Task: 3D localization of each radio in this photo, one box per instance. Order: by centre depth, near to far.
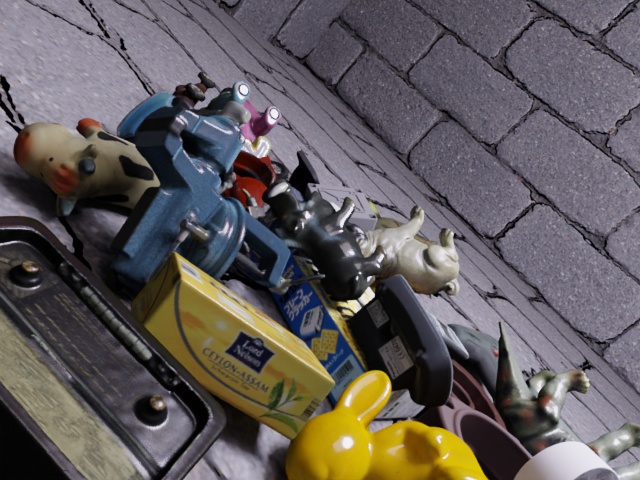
[{"bbox_3d":[-0.176,0.085,0.346,0.230,0.073,0.131,44,18,8],"label":"radio"}]

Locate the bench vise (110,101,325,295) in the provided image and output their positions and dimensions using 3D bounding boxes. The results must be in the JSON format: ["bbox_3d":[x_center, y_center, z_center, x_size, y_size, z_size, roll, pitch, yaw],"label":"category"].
[{"bbox_3d":[-0.106,-0.022,0.582,0.240,0.129,0.223,41,57,-39],"label":"bench vise"}]

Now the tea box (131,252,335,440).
[{"bbox_3d":[-0.079,0.092,0.478,0.169,0.068,0.098,40,-2,-21],"label":"tea box"}]

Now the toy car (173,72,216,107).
[{"bbox_3d":[-0.245,-0.260,0.985,0.053,0.089,0.202,40,19,-20],"label":"toy car"}]

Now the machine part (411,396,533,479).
[{"bbox_3d":[0.193,0.290,0.606,0.201,0.087,0.201,36,20,-18],"label":"machine part"}]

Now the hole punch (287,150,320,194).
[{"bbox_3d":[-0.044,-0.092,1.043,0.142,0.092,0.115,57,-7,46],"label":"hole punch"}]

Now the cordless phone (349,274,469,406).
[{"bbox_3d":[0.135,0.135,0.641,0.184,0.088,0.147,31,21,-38],"label":"cordless phone"}]

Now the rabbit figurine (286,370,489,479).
[{"bbox_3d":[0.052,0.198,0.495,0.173,0.121,0.162,16,32,-14],"label":"rabbit figurine"}]

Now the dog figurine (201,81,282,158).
[{"bbox_3d":[-0.174,-0.198,0.986,0.108,0.191,0.219,27,-11,-32],"label":"dog figurine"}]

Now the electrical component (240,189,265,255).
[{"bbox_3d":[-0.113,-0.017,0.688,0.078,0.102,0.045,63,25,-6],"label":"electrical component"}]

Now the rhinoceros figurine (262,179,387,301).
[{"bbox_3d":[-0.001,-0.002,0.689,0.112,0.073,0.190,-27,66,-27],"label":"rhinoceros figurine"}]

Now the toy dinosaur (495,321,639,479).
[{"bbox_3d":[0.336,0.294,0.781,0.405,0.192,0.131,46,-24,50],"label":"toy dinosaur"}]

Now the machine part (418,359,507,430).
[{"bbox_3d":[0.191,0.233,0.784,0.179,0.056,0.179,38,17,-14],"label":"machine part"}]

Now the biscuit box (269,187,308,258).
[{"bbox_3d":[-0.050,-0.024,0.881,0.062,0.059,0.203,33,19,-28],"label":"biscuit box"}]

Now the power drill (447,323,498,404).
[{"bbox_3d":[0.334,0.248,1.003,0.232,0.086,0.207,29,25,-29],"label":"power drill"}]

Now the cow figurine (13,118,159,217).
[{"bbox_3d":[-0.234,-0.072,0.590,0.194,0.085,0.127,19,22,-52],"label":"cow figurine"}]

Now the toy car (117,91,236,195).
[{"bbox_3d":[-0.194,-0.119,0.752,0.161,0.109,0.103,47,-7,-10],"label":"toy car"}]

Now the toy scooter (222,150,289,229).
[{"bbox_3d":[-0.124,-0.088,0.830,0.135,0.075,0.184,29,37,-14],"label":"toy scooter"}]

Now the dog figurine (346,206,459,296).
[{"bbox_3d":[0.113,0.040,0.859,0.190,0.121,0.173,-17,43,-34],"label":"dog figurine"}]

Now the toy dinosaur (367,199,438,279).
[{"bbox_3d":[0.111,0.020,1.055,0.199,0.105,0.471,36,22,8],"label":"toy dinosaur"}]
